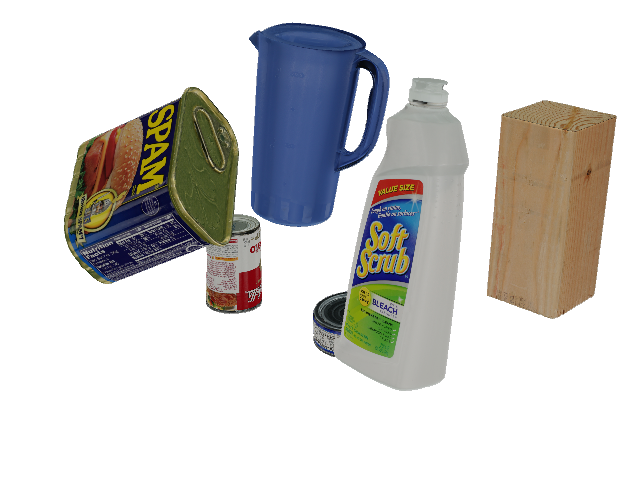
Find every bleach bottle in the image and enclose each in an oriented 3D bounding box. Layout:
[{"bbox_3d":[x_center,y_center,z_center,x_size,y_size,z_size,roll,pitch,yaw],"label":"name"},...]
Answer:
[{"bbox_3d":[0.070,-0.009,0.883,0.067,0.251,0.103,-8,21,-38],"label":"bleach bottle"}]

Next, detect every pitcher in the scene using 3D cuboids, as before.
[{"bbox_3d":[-0.014,-0.142,1.341,0.144,0.243,0.149,-3,26,-23],"label":"pitcher"}]

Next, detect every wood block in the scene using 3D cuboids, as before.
[{"bbox_3d":[0.246,-0.035,1.143,0.090,0.206,0.090,20,28,38],"label":"wood block"}]

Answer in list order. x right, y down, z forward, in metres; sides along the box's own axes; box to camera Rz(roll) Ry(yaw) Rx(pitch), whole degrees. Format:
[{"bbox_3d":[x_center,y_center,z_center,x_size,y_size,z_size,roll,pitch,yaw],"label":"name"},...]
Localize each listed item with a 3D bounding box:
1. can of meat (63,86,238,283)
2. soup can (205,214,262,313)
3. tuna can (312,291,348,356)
[{"bbox_3d":[-0.100,-0.031,0.633,0.084,0.102,0.057,-21,-46,23],"label":"can of meat"},{"bbox_3d":[-0.104,0.027,1.269,0.068,0.102,0.068,0,21,0],"label":"soup can"},{"bbox_3d":[0.035,0.085,1.095,0.086,0.034,0.086,-2,25,1],"label":"tuna can"}]
